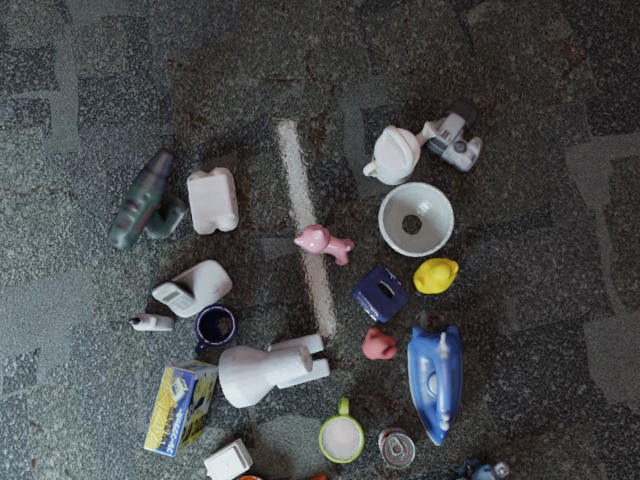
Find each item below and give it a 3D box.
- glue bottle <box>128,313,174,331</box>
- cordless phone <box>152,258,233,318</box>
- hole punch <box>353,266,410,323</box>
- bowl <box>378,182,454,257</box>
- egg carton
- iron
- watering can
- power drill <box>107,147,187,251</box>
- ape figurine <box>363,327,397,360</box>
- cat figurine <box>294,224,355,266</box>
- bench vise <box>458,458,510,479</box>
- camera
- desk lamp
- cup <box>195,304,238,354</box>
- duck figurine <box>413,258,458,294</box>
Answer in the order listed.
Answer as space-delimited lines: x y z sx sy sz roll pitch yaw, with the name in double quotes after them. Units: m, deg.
-0.369 0.174 1.218 0.078 0.173 0.037 3 81 2 "glue bottle"
-0.274 0.097 1.221 0.147 0.185 0.094 -35 82 -4 "cordless phone"
0.134 0.116 1.257 0.101 0.091 0.108 -42 82 -5 "hole punch"
0.212 -0.042 1.288 0.167 0.075 0.167 0 81 1 "bowl"
-0.242 -0.090 1.308 0.107 0.069 0.150 -11 81 0 "egg carton"
0.253 0.309 1.199 0.118 0.141 0.258 -2 81 1 "iron"
0.173 -0.198 1.252 0.101 0.194 0.173 36 84 7 "watering can"
-0.362 -0.077 1.238 0.075 0.208 0.230 30 83 6 "power drill"
0.128 0.225 1.240 0.076 0.092 0.078 -25 81 -2 "ape figurine"
0.012 0.005 1.263 0.127 0.118 0.067 18 82 4 "cat figurine"
0.284 0.512 1.128 0.121 0.220 0.207 33 83 6 "bench vise"
0.317 -0.249 1.304 0.143 0.101 0.137 37 84 6 "camera"
-0.089 0.258 1.178 0.203 0.213 0.118 -16 81 -1 "desk lamp"
-0.225 0.198 1.250 0.091 0.095 0.118 33 83 6 "cup"
0.258 0.076 1.263 0.104 0.086 0.077 -25 81 -2 "duck figurine"
